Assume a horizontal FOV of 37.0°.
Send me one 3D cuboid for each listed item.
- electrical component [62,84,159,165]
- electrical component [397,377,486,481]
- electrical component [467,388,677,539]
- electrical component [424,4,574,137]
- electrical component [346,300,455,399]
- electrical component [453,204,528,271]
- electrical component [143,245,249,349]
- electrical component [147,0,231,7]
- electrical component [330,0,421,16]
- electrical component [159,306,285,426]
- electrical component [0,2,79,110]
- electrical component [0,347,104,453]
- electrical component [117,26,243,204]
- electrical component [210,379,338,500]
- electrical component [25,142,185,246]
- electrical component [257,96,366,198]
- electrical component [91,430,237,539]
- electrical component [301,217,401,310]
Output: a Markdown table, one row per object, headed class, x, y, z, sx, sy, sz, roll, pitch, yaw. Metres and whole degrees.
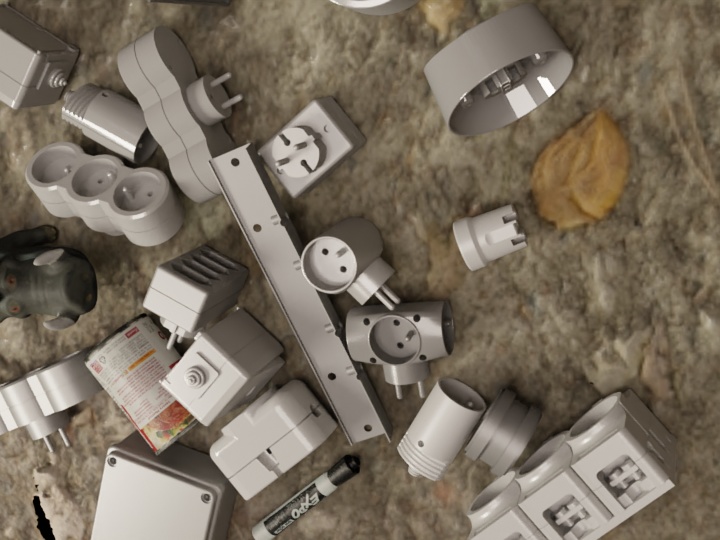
| class | x | y | z | sx | sy | sz | roll | pitch | yaw |
| --- | --- | --- | --- | --- | --- | --- | --- | --- | --- |
| electrical component | -0.205 | -0.124 | 0.877 | 0.081 | 0.043 | 0.043 | 29 | 109 | 9 |
| electrical component | 0.061 | 0.130 | 0.854 | 0.043 | 0.043 | 0.081 | 32 | 110 | 8 |
| electrical component | 0.157 | 0.162 | 0.806 | 0.150 | 0.089 | 0.061 | -42 | 88 | 21 |
| electrical component | 0.096 | -0.139 | 0.753 | 0.099 | 0.099 | 0.064 | -30 | 87 | 21 |
| electrical component | 0.035 | 0.065 | 0.846 | 0.077 | 0.044 | 0.079 | -5 | 106 | 17 |
| electrical component | 0.098 | -0.026 | 0.808 | 0.046 | 0.040 | 0.040 | -21 | 96 | 14 |
| electrical component | -0.138 | 0.030 | 0.871 | 0.047 | 0.083 | 0.075 | 28 | 110 | 9 |
| electrical component | -0.116 | -0.235 | 0.781 | 0.063 | 0.121 | 0.078 | 37 | 111 | 9 |
| electrical component | 0.005 | -0.239 | 0.775 | 0.108 | 0.060 | 0.108 | 4 | 104 | 17 |
| electrical component | -0.110 | 0.081 | 0.867 | 0.061 | 0.096 | 0.061 | 43 | 111 | 4 |
| electrical component | -0.282 | -0.169 | 0.881 | 0.096 | 0.062 | 0.061 | 34 | 110 | 7 |
| electrical component | -0.281 | 0.126 | 0.955 | 0.138 | 0.052 | 0.073 | -23 | 95 | 21 |
| electrical component | -0.126 | -0.129 | 0.846 | 0.074 | 0.052 | 0.138 | -25 | 95 | 21 |
| electrical component | -0.075 | 0.137 | 0.892 | 0.095 | 0.054 | 0.059 | -40 | 89 | 21 |
| electrical component | -0.204 | -0.053 | 0.886 | 0.138 | 0.052 | 0.073 | 18 | 153 | 25 |
| electrical component | -0.043 | -0.091 | 0.816 | 0.066 | 0.077 | 0.047 | -39 | 89 | 21 |
| electrical component | -0.170 | 0.210 | 0.938 | 0.109 | 0.056 | 0.108 | 18 | 107 | 13 |
| electrical component | 0.000 | 0.000 | 0.824 | 0.079 | 0.077 | 0.043 | 44 | 111 | 2 |
